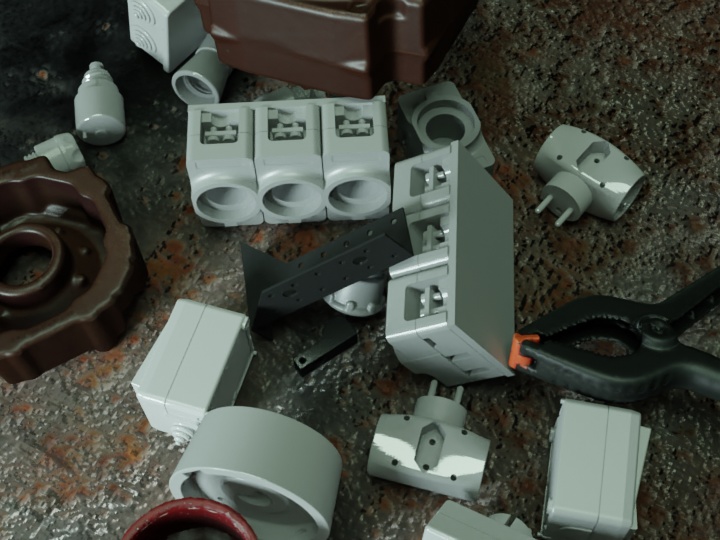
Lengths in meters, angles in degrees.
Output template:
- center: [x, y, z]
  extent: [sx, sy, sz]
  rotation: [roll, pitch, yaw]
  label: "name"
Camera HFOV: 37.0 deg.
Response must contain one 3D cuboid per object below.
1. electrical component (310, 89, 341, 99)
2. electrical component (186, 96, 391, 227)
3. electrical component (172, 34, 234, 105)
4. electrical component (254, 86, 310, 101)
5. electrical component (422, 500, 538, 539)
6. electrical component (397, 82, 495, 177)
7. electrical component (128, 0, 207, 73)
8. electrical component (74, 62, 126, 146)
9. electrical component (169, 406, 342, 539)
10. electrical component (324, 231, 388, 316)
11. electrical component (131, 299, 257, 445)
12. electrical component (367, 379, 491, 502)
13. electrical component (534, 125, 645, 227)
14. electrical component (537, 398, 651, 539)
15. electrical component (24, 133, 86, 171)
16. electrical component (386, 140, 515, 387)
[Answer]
- center: [-0.016, -0.133, 0.883]
  extent: [0.048, 0.055, 0.066]
  rotation: [37, 67, 20]
  label: "electrical component"
- center: [-0.053, -0.079, 0.832]
  extent: [0.150, 0.089, 0.061]
  rotation: [-3, 60, 0]
  label: "electrical component"
- center: [-0.127, -0.174, 0.918]
  extent: [0.044, 0.044, 0.065]
  rotation: [18, 57, 11]
  label: "electrical component"
- center: [-0.057, -0.138, 0.898]
  extent: [0.061, 0.035, 0.035]
  rotation: [-27, 63, -16]
  label: "electrical component"
- center: [0.089, 0.183, 0.699]
  extent: [0.083, 0.047, 0.076]
  rotation: [21, 26, 20]
  label: "electrical component"
- center: [0.068, -0.101, 0.862]
  extent: [0.050, 0.055, 0.089]
  rotation: [-19, 61, -9]
  label: "electrical component"
- center: [-0.153, -0.231, 0.919]
  extent: [0.048, 0.099, 0.099]
  rotation: [38, 67, 7]
  label: "electrical component"
- center: [-0.219, -0.141, 0.901]
  extent: [0.040, 0.040, 0.078]
  rotation: [-9, 61, -4]
  label: "electrical component"
- center: [-0.063, 0.130, 0.705]
  extent: [0.108, 0.108, 0.060]
  rotation: [13, 55, 9]
  label: "electrical component"
- center: [0.000, 0.000, 0.797]
  extent: [0.048, 0.062, 0.048]
  rotation: [12, 26, -6]
  label: "electrical component"
- center: [-0.120, 0.077, 0.760]
  extent: [0.061, 0.061, 0.096]
  rotation: [14, 61, 10]
  label: "electrical component"
- center: [0.052, 0.113, 0.745]
  extent: [0.077, 0.043, 0.079]
  rotation: [13, 61, 9]
  label: "electrical component"
- center: [0.170, -0.065, 0.845]
  extent: [0.077, 0.043, 0.079]
  rotation: [36, 67, 20]
  label: "electrical component"
- center: [0.158, 0.132, 0.721]
  extent: [0.061, 0.061, 0.096]
  rotation: [9, 61, 7]
  label: "electrical component"
- center: [-0.257, -0.085, 0.873]
  extent: [0.061, 0.035, 0.035]
  rotation: [-27, 63, -12]
  label: "electrical component"
- center: [0.064, -0.002, 0.780]
  extent: [0.062, 0.089, 0.150]
  rotation: [-16, 55, 30]
  label: "electrical component"
